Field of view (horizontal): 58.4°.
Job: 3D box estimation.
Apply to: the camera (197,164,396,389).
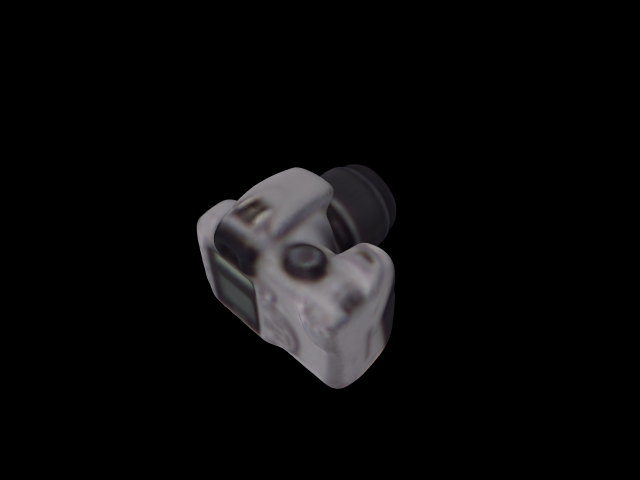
[{"bbox_3d":[0.004,0.001,0.400,0.142,0.101,0.137,33,54,29],"label":"camera"}]
